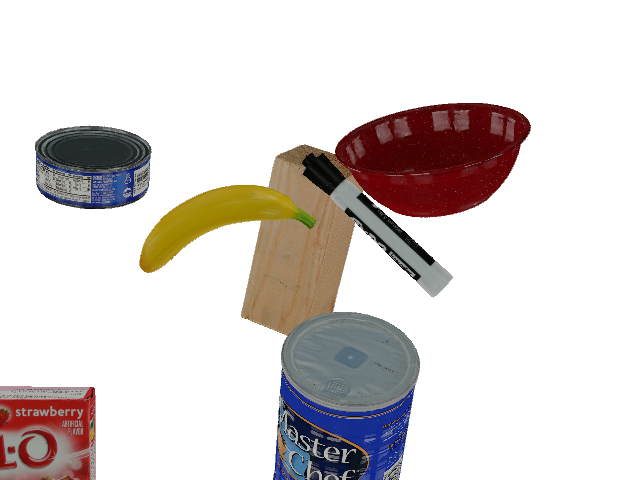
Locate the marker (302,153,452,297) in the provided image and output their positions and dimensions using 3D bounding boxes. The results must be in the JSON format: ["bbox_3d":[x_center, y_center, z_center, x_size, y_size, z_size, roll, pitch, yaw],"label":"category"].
[{"bbox_3d":[0.034,-0.012,0.680,0.121,0.020,0.020,44,4,4],"label":"marker"}]

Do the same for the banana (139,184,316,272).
[{"bbox_3d":[-0.107,-0.016,1.061,0.198,0.069,0.037,-14,22,21],"label":"banana"}]

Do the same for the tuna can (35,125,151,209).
[{"bbox_3d":[-0.171,-0.056,0.806,0.086,0.034,0.086,6,26,-3],"label":"tuna can"}]

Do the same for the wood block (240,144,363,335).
[{"bbox_3d":[-0.020,0.001,1.277,0.090,0.206,0.090,20,22,17],"label":"wood block"}]

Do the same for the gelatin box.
[{"bbox_3d":[-0.158,0.111,0.535,0.089,0.073,0.030,1,7,-4],"label":"gelatin box"}]

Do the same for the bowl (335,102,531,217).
[{"bbox_3d":[0.096,-0.063,0.889,0.162,0.055,0.162,-10,24,4],"label":"bowl"}]

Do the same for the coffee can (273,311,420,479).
[{"bbox_3d":[0.017,0.141,0.825,0.103,0.140,0.103,3,36,-2],"label":"coffee can"}]
